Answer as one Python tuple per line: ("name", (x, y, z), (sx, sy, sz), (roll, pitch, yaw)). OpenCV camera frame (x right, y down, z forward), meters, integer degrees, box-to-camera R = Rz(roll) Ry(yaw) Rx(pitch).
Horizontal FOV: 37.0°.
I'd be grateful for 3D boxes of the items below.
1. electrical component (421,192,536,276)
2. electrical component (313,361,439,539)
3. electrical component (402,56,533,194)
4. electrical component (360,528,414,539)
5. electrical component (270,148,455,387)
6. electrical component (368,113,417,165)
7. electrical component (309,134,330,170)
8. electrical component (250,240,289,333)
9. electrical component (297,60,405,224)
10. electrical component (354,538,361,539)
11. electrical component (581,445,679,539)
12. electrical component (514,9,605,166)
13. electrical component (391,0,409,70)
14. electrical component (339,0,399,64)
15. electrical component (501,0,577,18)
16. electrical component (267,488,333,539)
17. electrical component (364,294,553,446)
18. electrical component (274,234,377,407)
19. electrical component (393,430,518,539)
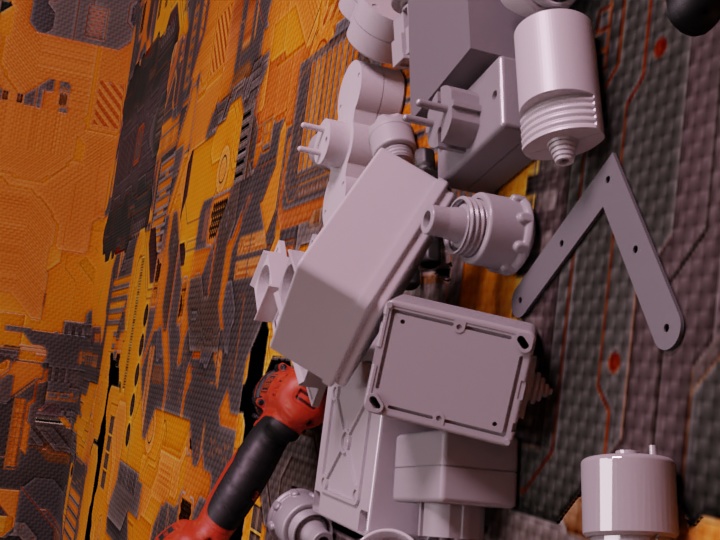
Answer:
("electrical component", (0.066, -0.024, 0.620), (0.048, 0.062, 0.048), (-170, 90, -70))
("electrical component", (0.016, 0.114, 0.702), (0.109, 0.056, 0.108), (171, 108, -69))
("electrical component", (0.063, -0.087, 0.637), (0.083, 0.076, 0.047), (138, 138, -59))
("electrical component", (0.030, 0.195, 0.629), (0.079, 0.043, 0.077), (46, 166, 25))
("electrical component", (0.000, 0.000, 0.663), (0.108, 0.056, 0.108), (-56, -6, -34))
("electrical component", (0.026, -0.086, 0.798), (0.035, 0.035, 0.061), (120, 149, -44))
("electrical component", (-0.022, -0.105, 0.928), (0.065, 0.044, 0.044), (-166, 86, -75))
("electrical component", (-0.058, 0.018, 0.934), (0.081, 0.064, 0.042), (-102, 28, -46))
("electrical component", (-0.013, -0.098, 0.852), (0.052, 0.074, 0.138), (177, 102, -69))
("electrical component", (0.003, 0.212, 0.709), (0.045, 0.045, 0.055), (-125, 49, -63))
("electrical component", (0.115, 0.112, 0.458), (0.040, 0.040, 0.078), (143, 132, -62))
("electrical component", (0.106, -0.093, 0.572), (0.043, 0.043, 0.081), (135, 140, -58))
("electrical component", (0.047, -0.177, 0.768), (0.066, 0.048, 0.055), (150, 119, -65))
("electrical component", (0.019, -0.233, 0.856), (0.138, 0.052, 0.073), (-102, 29, -45))
("electrical component", (0.107, -0.165, 0.604), (0.062, 0.043, 0.043), (-153, 74, -68))
("electrical component", (-0.041, 0.201, 0.836), (0.062, 0.048, 0.048), (18, 98, 63))
("electrical component", (0.057, 0.054, 0.587), (0.061, 0.096, 0.061), (-14, -64, -80))
("electrical component", (-0.022, 0.038, 0.828), (0.121, 0.063, 0.078), (-113, 37, -56))
("electrical component", (0.052, 0.132, 0.608), (0.066, 0.047, 0.076), (153, 124, -65))
